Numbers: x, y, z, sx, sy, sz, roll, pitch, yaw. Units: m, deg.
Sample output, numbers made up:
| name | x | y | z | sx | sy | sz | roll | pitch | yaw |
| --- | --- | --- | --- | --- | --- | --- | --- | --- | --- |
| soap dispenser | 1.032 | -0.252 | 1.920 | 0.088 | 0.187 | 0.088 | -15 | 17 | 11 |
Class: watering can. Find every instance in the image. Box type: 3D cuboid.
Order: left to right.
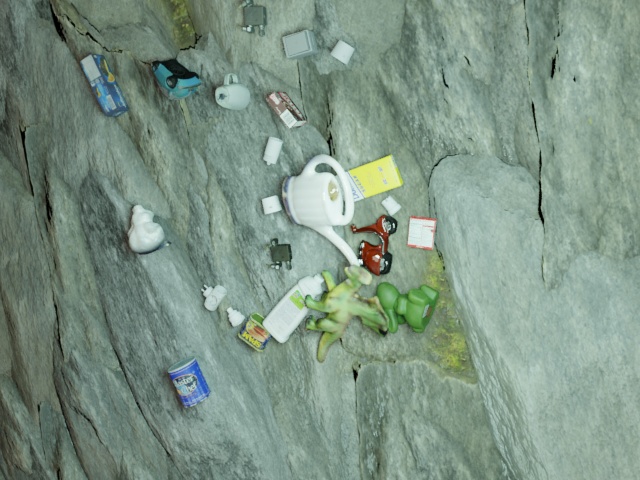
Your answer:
| name | x | y | z | sx | sy | sz | roll | pitch | yaw |
| --- | --- | --- | --- | --- | --- | --- | --- | --- | --- |
| watering can | 0.005 | -0.076 | 1.500 | 0.224 | 0.105 | 0.344 | -1 | 106 | 35 |

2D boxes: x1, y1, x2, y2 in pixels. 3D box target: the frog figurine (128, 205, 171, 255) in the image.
| name | x | y | z | sx | sy | sz | roll | pitch | yaw |
| --- | --- | --- | --- | --- | --- | --- | --- | --- | --- |
| frog figurine | -0.590 | -0.037 | 1.723 | 0.137 | 0.125 | 0.157 | -2 | 114 | 38 |

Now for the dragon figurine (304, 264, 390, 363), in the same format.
| name | x | y | z | sx | sy | sz | roll | pitch | yaw |
| --- | --- | --- | --- | --- | --- | --- | --- | --- | --- |
| dragon figurine | 0.087 | 0.234 | 1.531 | 0.243 | 0.124 | 0.402 | 13 | 123 | 28 |
